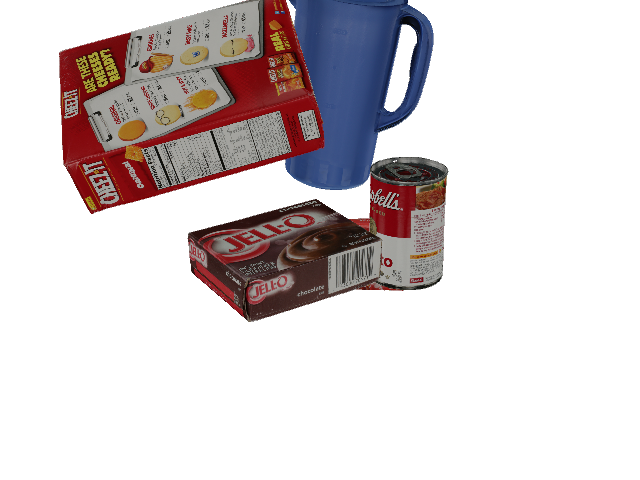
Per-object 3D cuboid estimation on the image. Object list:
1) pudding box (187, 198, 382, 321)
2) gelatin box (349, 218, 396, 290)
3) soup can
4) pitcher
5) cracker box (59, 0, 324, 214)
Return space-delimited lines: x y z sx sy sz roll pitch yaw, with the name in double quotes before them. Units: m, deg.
"pudding box" -0.026 0.011 0.765 0.113 0.039 0.090 -14 29 -29
"gelatin box" 0.063 0.017 1.289 0.073 0.089 0.030 0 29 15
"soup can" 0.077 -0.016 0.945 0.068 0.102 0.068 0 23 0
"pitcher" 0.033 -0.187 1.292 0.144 0.243 0.149 -5 28 -24
"cracker box" -0.115 -0.123 0.938 0.213 0.164 0.072 -16 -44 1
